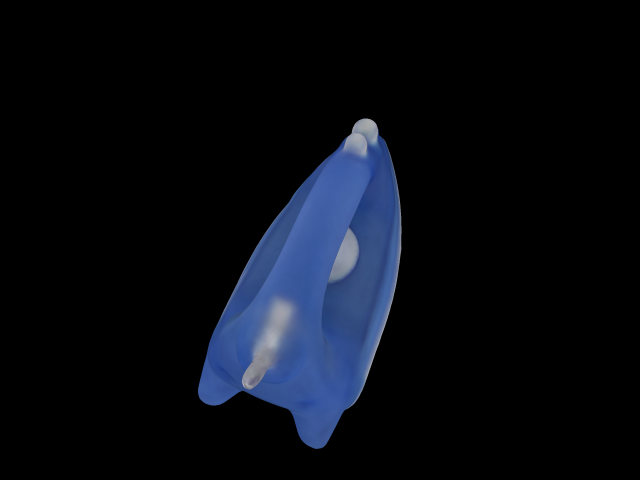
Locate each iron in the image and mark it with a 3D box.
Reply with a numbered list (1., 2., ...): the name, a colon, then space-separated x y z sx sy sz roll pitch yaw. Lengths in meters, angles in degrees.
1. iron: 0.004 0.001 0.400 0.118 0.141 0.258 19 70 7
